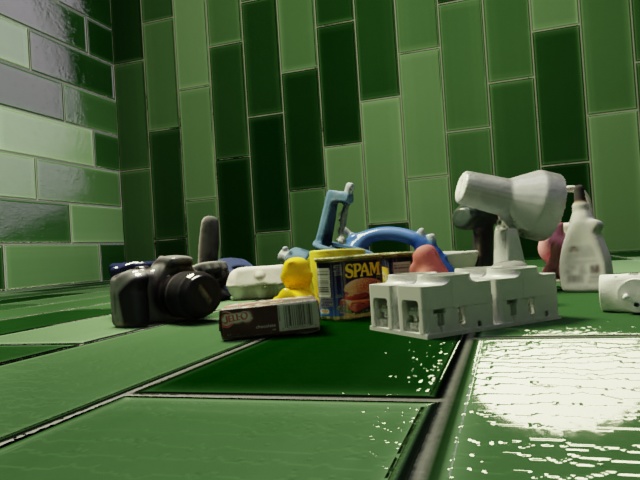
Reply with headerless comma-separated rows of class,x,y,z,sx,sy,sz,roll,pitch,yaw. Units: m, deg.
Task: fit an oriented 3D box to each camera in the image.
camera,-0.220,0.073,0.850,0.144,0.101,0.136,-3,-1,-42

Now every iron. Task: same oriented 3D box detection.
iron,0.157,0.035,1.168,0.257,0.141,0.119,-4,-1,19

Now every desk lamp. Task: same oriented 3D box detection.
desk lamp,0.315,-0.015,0.985,0.203,0.213,0.118,-4,-1,-5

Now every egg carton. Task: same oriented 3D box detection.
egg carton,-0.122,0.090,1.230,0.150,0.069,0.107,-4,-1,2

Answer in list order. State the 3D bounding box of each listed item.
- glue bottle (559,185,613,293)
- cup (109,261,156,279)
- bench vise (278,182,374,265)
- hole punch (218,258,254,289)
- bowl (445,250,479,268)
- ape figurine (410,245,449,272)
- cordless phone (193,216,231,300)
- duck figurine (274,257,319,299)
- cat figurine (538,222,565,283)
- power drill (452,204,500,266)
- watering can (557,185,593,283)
glue bottle,0.424,-0.003,0.922,0.077,0.173,0.037,-5,-1,43
cup,-0.323,0.085,0.994,0.091,0.095,0.118,-4,-1,12
bench vise,0.008,0.004,1.103,0.207,0.220,0.122,-4,-1,10
hole punch,-0.198,0.088,1.405,0.109,0.091,0.100,-3,-1,-43
bowl,0.265,0.063,1.256,0.167,0.075,0.167,-4,-1,0
ape figurine,0.141,0.052,0.743,0.078,0.092,0.076,-3,-1,-28
cordless phone,-0.255,0.040,1.218,0.094,0.185,0.148,-4,-1,15
duck figurine,-0.036,0.068,0.834,0.077,0.086,0.105,-4,-1,16
cat figurine,0.425,0.027,1.031,0.067,0.118,0.128,-4,-1,25
power drill,0.382,-0.010,1.311,0.075,0.208,0.230,-4,-1,42
watering can,0.508,-0.013,1.173,0.101,0.194,0.172,-3,-1,-26
